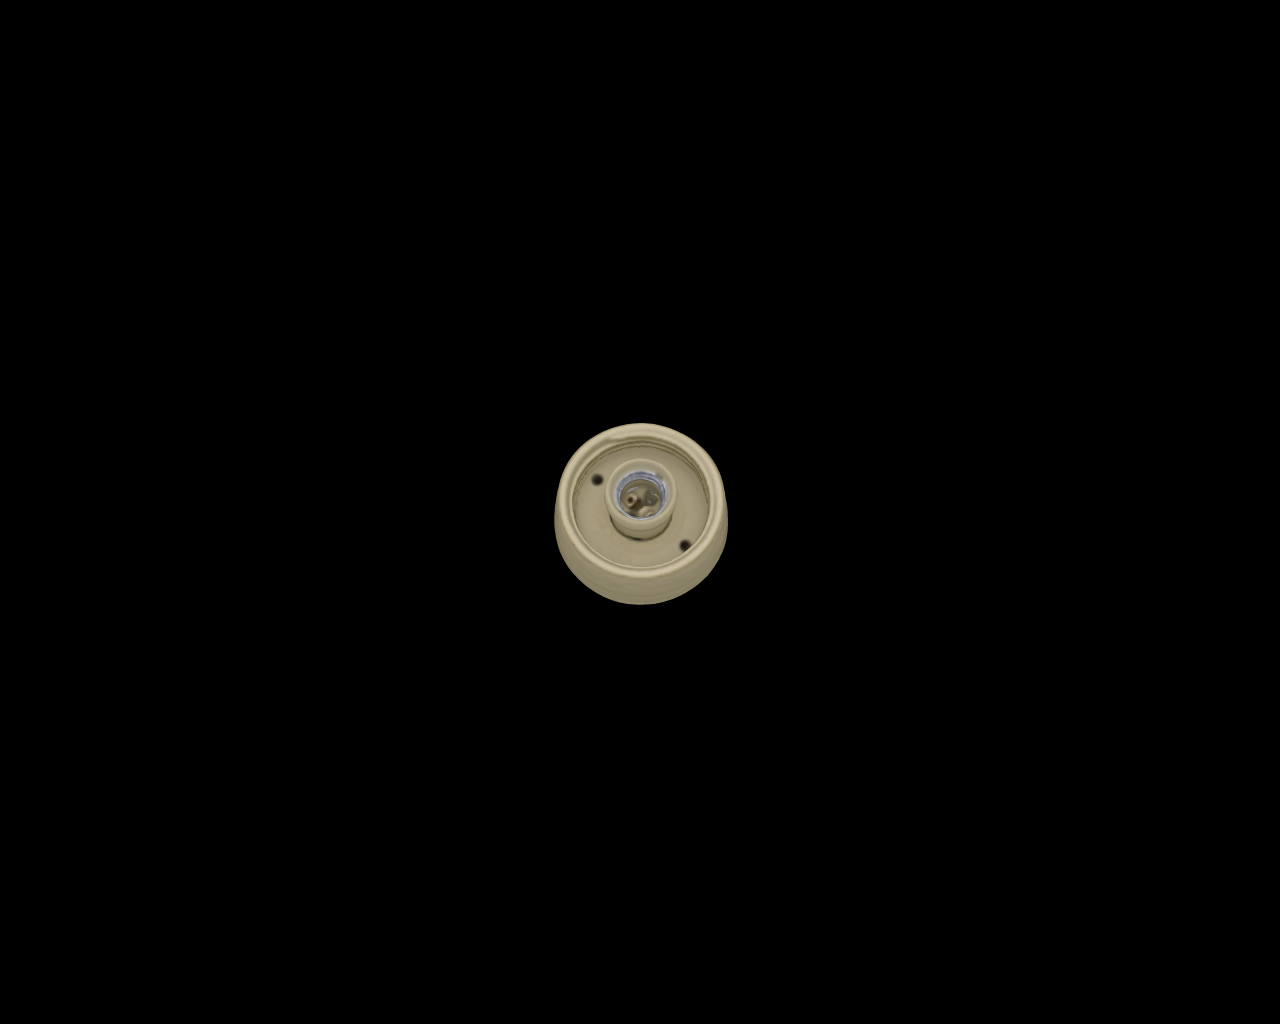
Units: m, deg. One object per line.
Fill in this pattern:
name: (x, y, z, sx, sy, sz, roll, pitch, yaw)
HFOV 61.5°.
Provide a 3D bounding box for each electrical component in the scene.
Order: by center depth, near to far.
electrical component: (0.001, -0.003, 0.650, 0.108, 0.108, 0.060, 0, -19, 0)
